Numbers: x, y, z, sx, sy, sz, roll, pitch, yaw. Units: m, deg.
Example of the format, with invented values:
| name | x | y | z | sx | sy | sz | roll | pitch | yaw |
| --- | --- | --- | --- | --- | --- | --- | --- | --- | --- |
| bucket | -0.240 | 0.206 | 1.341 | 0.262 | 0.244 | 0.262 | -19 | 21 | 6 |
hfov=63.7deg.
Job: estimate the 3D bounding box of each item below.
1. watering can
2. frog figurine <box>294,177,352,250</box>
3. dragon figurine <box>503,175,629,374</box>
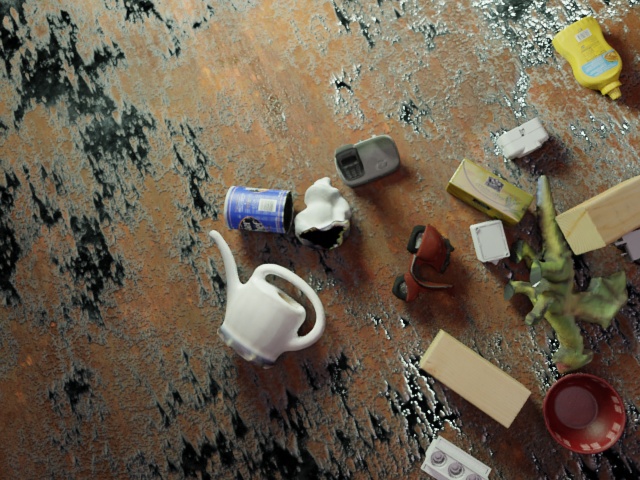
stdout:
| name | x | y | z | sx | sy | sz | roll | pitch | yaw |
| --- | --- | --- | --- | --- | --- | --- | --- | --- | --- |
| watering can | -0.157 | 0.147 | 1.181 | 0.349 | 0.103 | 0.224 | 33 | 90 | 10 |
| frog figurine | 0.004 | -0.060 | 1.200 | 0.137 | 0.120 | 0.163 | -25 | 45 | 13 |
| dragon figurine | 0.543 | 0.083 | 1.106 | 0.242 | 0.122 | 0.411 | 14 | 87 | -8 |
